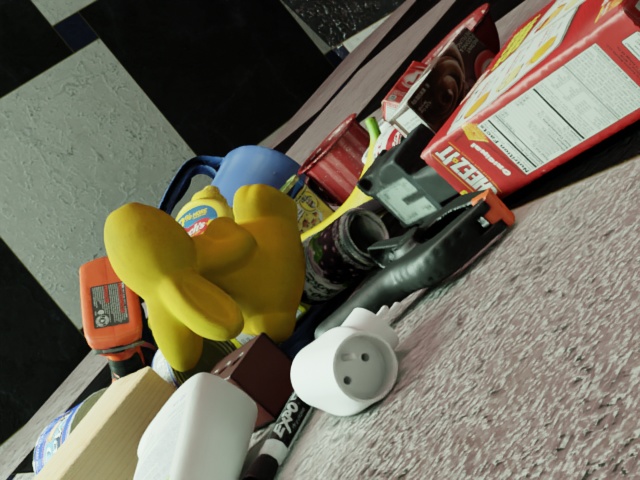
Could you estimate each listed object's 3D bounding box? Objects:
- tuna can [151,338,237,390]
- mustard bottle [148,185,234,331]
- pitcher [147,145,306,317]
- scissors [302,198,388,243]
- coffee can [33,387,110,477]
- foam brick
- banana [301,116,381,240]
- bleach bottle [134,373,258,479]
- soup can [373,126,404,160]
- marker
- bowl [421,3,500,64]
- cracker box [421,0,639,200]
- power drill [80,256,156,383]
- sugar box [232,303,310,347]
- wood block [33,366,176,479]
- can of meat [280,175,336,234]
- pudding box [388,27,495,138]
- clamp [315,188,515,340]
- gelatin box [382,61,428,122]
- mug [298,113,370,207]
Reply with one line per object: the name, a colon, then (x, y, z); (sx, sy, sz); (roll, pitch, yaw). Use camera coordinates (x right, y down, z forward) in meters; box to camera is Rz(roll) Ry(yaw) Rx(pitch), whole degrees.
tuna can: (-0.108, 0.121, 0.963); (0.034, 0.086, 0.086); (-43, 9, 35)
mustard bottle: (-0.125, 0.012, 1.128); (0.096, 0.058, 0.191); (-31, 35, 30)
pitcher: (-0.113, 0.009, 1.253); (0.149, 0.145, 0.242); (-4, 43, 35)
scissors: (-0.007, 0.001, 1.002); (0.201, 0.016, 0.096); (-27, -5, -8)
coffee can: (-0.207, 0.201, 1.017); (0.102, 0.103, 0.141); (-52, 10, -31)
foam brick: (-0.058, 0.118, 0.847); (0.078, 0.051, 0.053); (-37, 13, 49)
banana: (0.022, -0.029, 1.079); (0.198, 0.070, 0.037); (-52, -14, 19)
bleach bottle: (-0.098, 0.187, 0.698); (0.103, 0.068, 0.250); (-54, 10, 19)
soup can: (0.091, -0.078, 0.958); (0.068, 0.068, 0.102); (-48, 8, -6)
marker: (-0.023, 0.130, 0.733); (0.020, 0.020, 0.121); (-40, 11, 40)
bowl: (0.153, -0.193, 1.217); (0.162, 0.055, 0.162); (-45, 9, 9)
cracker box: (0.183, -0.124, 0.716); (0.164, 0.072, 0.214); (-51, 9, -33)
power drill: (-0.206, 0.100, 1.125); (0.057, 0.184, 0.188); (-14, -37, -6)
sugar box: (-0.082, 0.102, 1.056); (0.176, 0.048, 0.093); (-44, 9, 12)
wood block: (-0.185, 0.215, 0.877); (0.090, 0.090, 0.205); (-27, 22, 54)
can of meat: (-0.027, -0.009, 1.161); (0.102, 0.084, 0.058); (-53, 11, -35)
pudding box: (0.120, -0.110, 0.889); (0.113, 0.090, 0.039); (-52, 9, -31)
clamp: (0.071, 0.009, 0.764); (0.172, 0.039, 0.120); (-35, 20, 34)
gelatin box: (0.115, -0.136, 1.043); (0.073, 0.089, 0.030); (-53, -26, -37)
mug: (0.029, -0.074, 1.191); (0.117, 0.081, 0.093); (-38, 12, 45)
